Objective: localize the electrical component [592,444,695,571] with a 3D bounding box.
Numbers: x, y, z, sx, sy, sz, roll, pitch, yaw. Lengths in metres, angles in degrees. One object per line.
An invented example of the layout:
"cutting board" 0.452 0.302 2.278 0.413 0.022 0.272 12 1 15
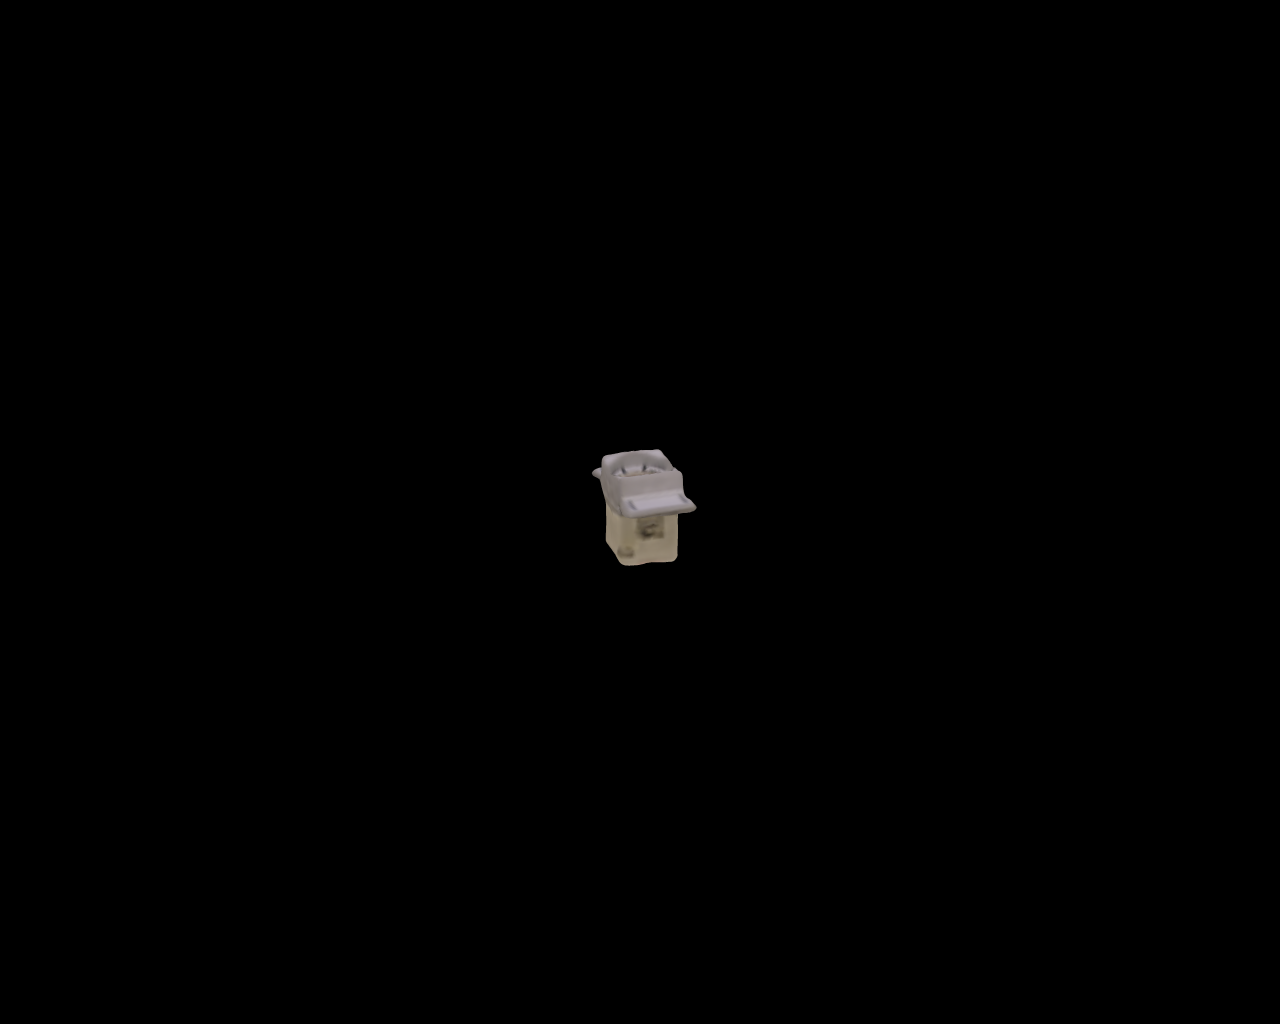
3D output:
"electrical component" 0.001 -0.003 0.650 0.042 0.063 0.081 -6 23 -14
